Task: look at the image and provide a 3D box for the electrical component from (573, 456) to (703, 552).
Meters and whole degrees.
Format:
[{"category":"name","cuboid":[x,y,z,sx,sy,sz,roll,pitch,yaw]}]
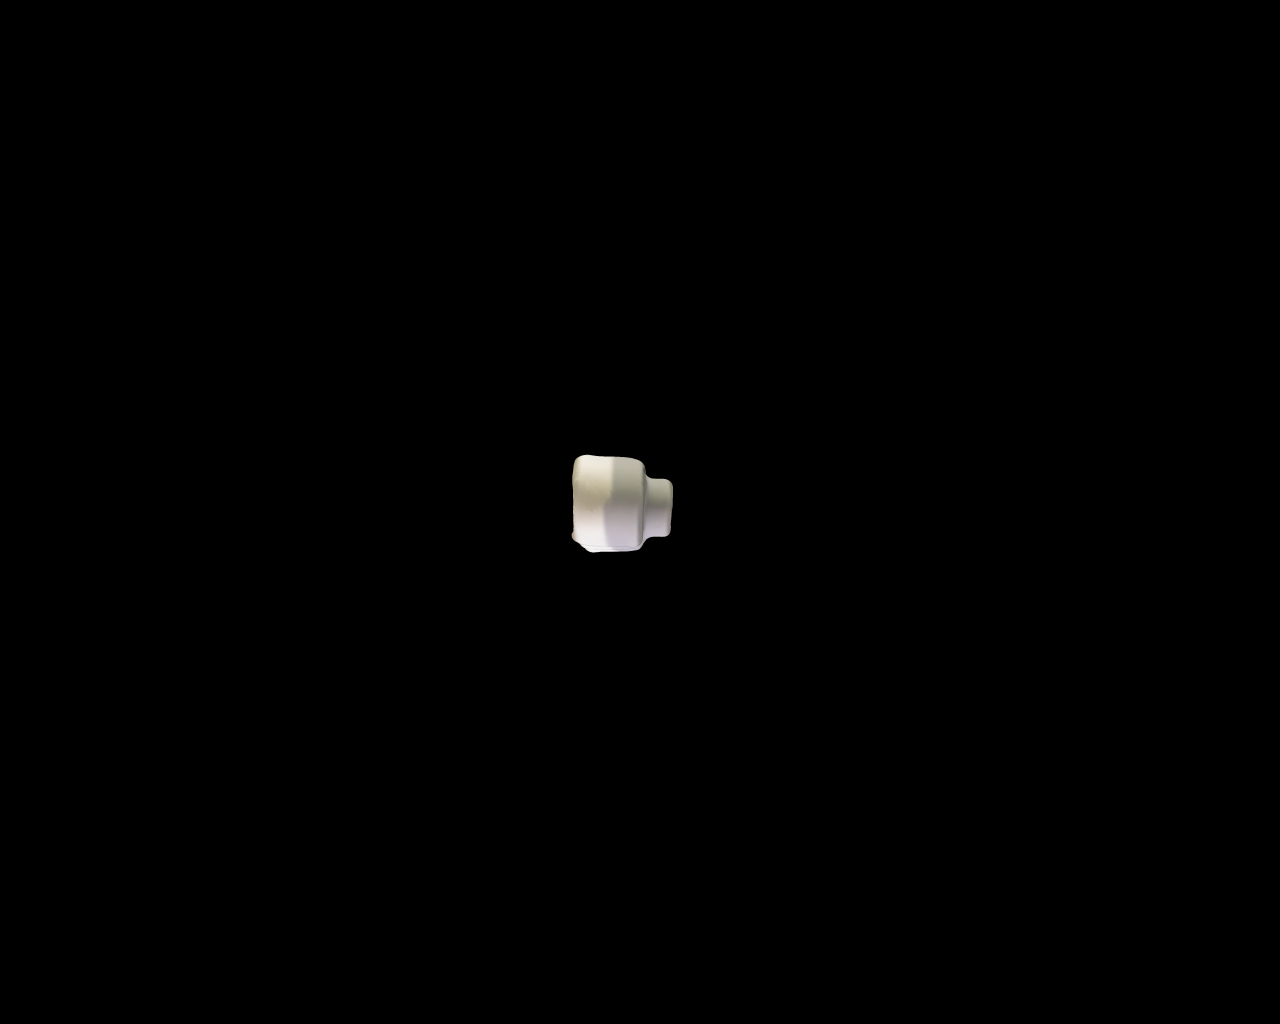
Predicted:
[{"category":"electrical component","cuboid":[0.001,-0.003,0.650,0.074,0.052,0.138,0,-4,0]}]
